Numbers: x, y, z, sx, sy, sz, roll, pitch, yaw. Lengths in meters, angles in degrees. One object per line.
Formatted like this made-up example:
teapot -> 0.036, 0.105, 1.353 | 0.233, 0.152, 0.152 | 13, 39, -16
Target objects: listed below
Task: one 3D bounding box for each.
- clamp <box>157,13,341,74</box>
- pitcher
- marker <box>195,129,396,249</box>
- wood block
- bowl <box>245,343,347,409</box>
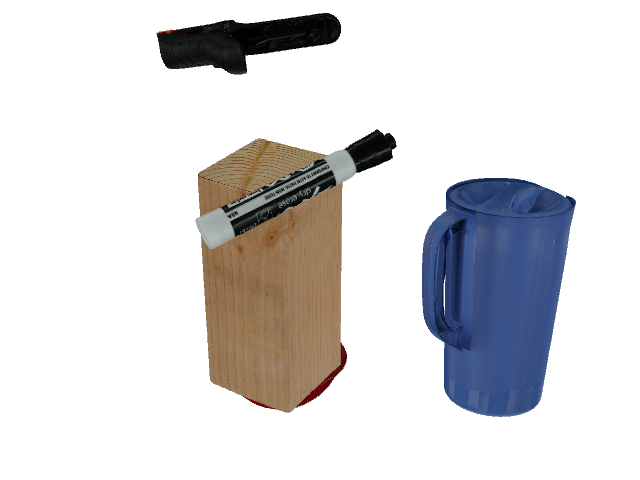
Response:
clamp -> -0.068, -0.165, 0.885 | 0.120, 0.039, 0.172 | -17, 21, -34
pitcher -> 0.184, 0.063, 1.140 | 0.149, 0.243, 0.145 | 5, 20, 9
marker -> -0.012, -0.030, 0.592 | 0.121, 0.020, 0.020 | -27, 6, -12
wood block -> -0.041, 0.030, 0.919 | 0.090, 0.206, 0.090 | 17, 33, 29
bowl -> -0.050, 0.157, 1.295 | 0.162, 0.055, 0.162 | 3, 25, -1
